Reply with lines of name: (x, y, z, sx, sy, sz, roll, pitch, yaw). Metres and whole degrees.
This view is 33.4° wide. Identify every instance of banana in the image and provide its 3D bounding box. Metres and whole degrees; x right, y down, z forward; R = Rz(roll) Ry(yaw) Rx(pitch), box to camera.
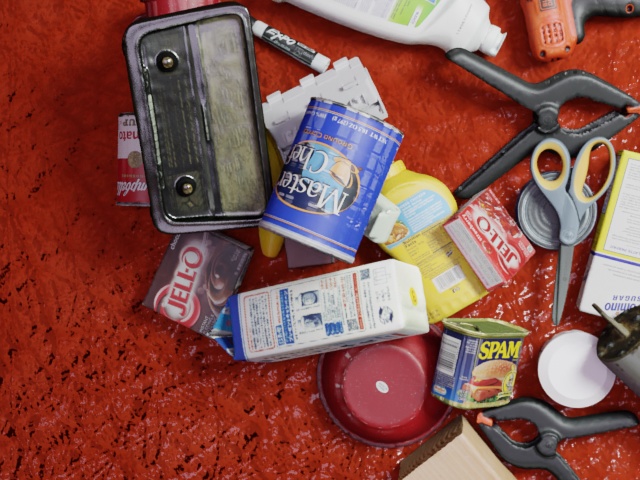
banana: (-0.072, -0.080, 1.187, 0.070, 0.037, 0.198, -27, 89, 25)

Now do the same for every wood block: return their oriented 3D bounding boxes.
wood block: (0.185, 0.302, 1.147, 0.091, 0.090, 0.206, -41, 88, 8)

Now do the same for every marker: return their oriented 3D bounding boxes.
marker: (-0.045, -0.221, 1.182, 0.121, 0.020, 0.020, 30, 97, 5)

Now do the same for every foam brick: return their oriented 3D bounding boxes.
foam brick: (-0.008, 0.001, 1.161, 0.051, 0.078, 0.053, -8, 90, 8)

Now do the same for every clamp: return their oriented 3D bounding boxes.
clamp: (0.234, -0.121, 1.136, 0.210, 0.036, 0.164, 1, 111, 1)
clamp: (0.251, 0.229, 1.160, 0.171, 0.039, 0.120, 11, 89, 10)

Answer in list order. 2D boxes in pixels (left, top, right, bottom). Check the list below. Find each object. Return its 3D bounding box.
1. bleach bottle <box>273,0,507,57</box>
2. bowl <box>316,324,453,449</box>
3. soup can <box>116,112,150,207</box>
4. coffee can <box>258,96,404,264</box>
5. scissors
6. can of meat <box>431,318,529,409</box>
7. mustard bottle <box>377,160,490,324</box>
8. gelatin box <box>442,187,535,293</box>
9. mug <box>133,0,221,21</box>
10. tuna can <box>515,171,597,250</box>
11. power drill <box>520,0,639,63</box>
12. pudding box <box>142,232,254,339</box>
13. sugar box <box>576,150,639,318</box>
bleach bottle: (0.076, -0.254, 1.143, 0.251, 0.068, 0.103, 26, 101, 2)
bowl: (0.072, 0.155, 1.171, 0.162, 0.055, 0.162, 0, 93, 8)
soup can: (-0.191, -0.088, 1.185, 0.068, 0.068, 0.102, 2, 93, 7)
coffee can: (0.011, -0.059, 1.069, 0.103, 0.103, 0.140, 22, 89, 6)
scissors: (0.245, -0.019, 1.122, 0.096, 0.016, 0.202, 23, 96, 5)
can of meat: (0.168, 0.130, 1.136, 0.058, 0.101, 0.084, 19, 101, 46)
mustard bottle: (0.108, -0.012, 1.154, 0.096, 0.058, 0.191, -31, 89, 8)
gelatin box: (0.178, -0.001, 1.120, 0.030, 0.073, 0.089, -33, 94, 45)
mug: (-0.157, -0.224, 1.166, 0.117, 0.093, 0.081, -1, 98, 24)
tuna can: (0.253, -0.032, 1.147, 0.086, 0.033, 0.086, 1, 94, 8)
power drill: (0.297, -0.290, 1.115, 0.188, 0.057, 0.184, -10, 89, 10)
pudding box: (-0.136, 0.042, 1.199, 0.090, 0.039, 0.113, 25, 96, 6)
sugar box: (0.340, 0.000, 1.132, 0.093, 0.048, 0.176, 15, 99, 7)
